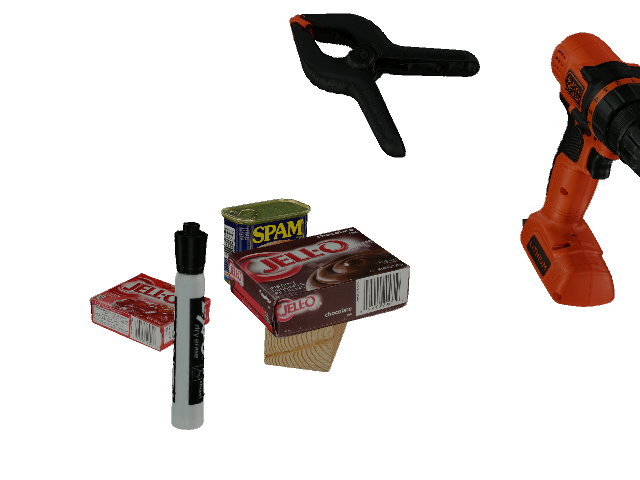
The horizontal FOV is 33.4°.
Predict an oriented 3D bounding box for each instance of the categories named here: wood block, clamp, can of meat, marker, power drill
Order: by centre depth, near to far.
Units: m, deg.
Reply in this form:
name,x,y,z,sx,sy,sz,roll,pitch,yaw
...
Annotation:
name,x,y,z,sx,sy,sz,roll,pitch,yaw
marker,-0.076,0.049,0.615,0.020,0.121,0.020,3,12,-1
power drill,0.213,-0.044,0.818,0.057,0.188,0.184,1,34,-9
clamp,0.050,-0.156,0.934,0.120,0.172,0.039,-38,-24,-20
can of meat,-0.062,0.004,1.215,0.101,0.084,0.058,-11,22,-36
wood block,-0.011,0.093,1.475,0.091,0.090,0.206,6,20,8

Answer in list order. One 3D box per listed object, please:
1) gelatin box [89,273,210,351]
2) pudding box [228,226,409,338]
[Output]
name,x,y,z,sx,sy,sz,roll,pitch,yaw
gelatin box,-0.161,0.065,1.010,0.089,0.030,0.073,19,27,28
pudding box,-0.002,0.029,0.807,0.113,0.039,0.090,-10,25,-24
